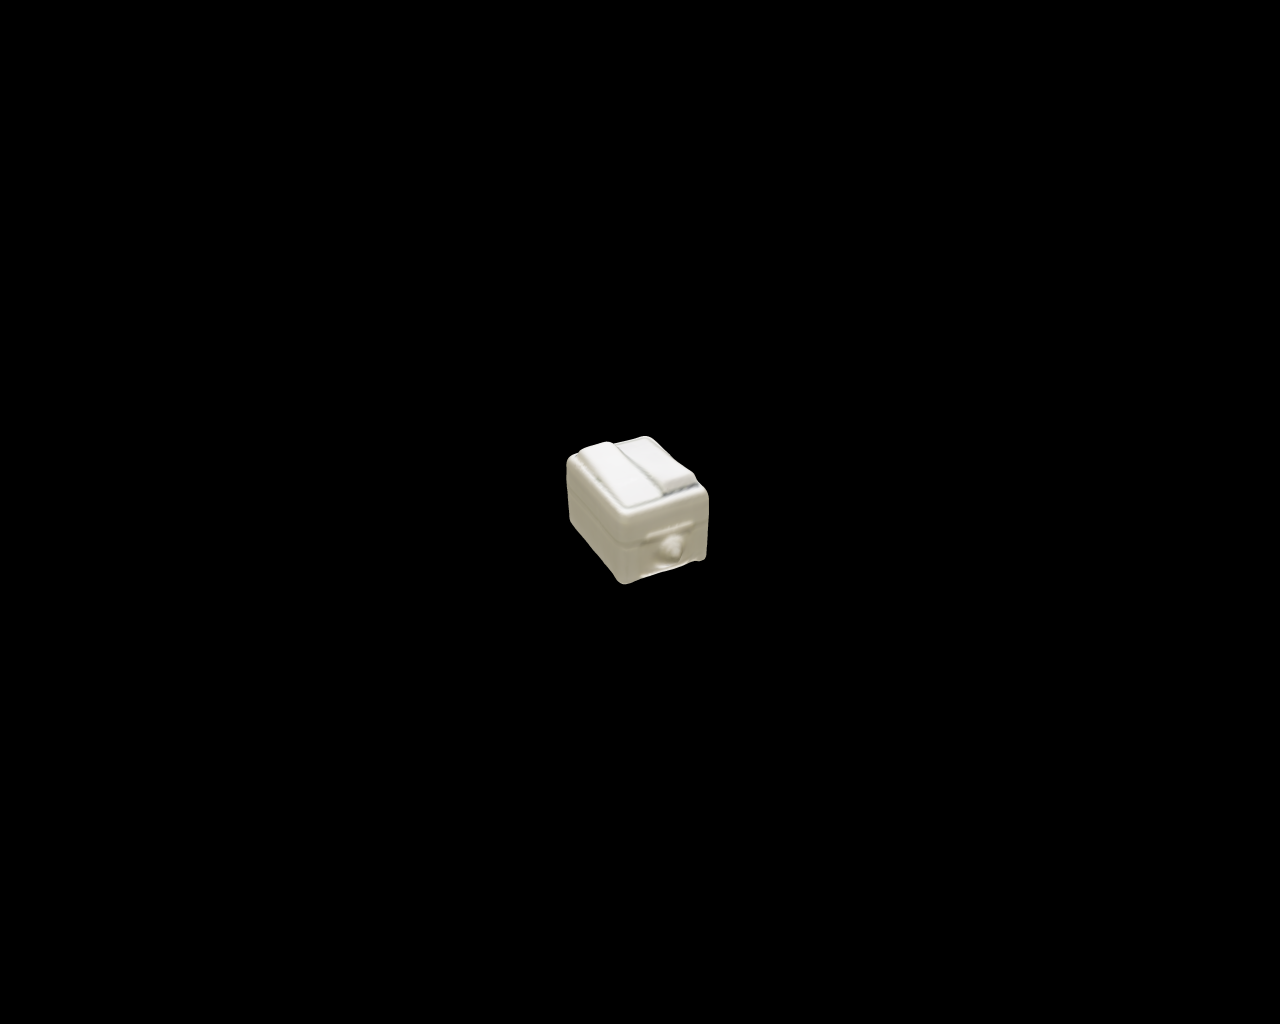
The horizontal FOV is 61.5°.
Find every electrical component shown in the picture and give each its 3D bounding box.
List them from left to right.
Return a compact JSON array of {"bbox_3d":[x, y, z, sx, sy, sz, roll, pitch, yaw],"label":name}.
[{"bbox_3d":[0.001,-0.003,0.650,0.062,0.061,0.096,-16,37,-22],"label":"electrical component"}]
